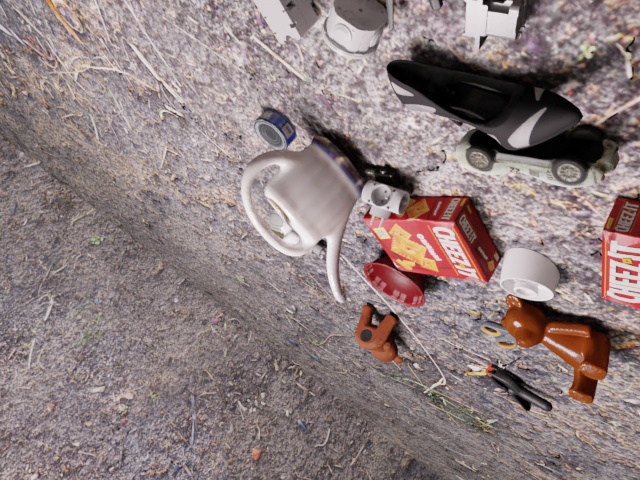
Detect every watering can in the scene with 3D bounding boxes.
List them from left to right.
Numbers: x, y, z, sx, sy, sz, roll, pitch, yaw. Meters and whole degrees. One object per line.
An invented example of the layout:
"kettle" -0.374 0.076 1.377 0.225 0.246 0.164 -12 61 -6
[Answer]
"watering can" 0.003 -0.050 1.002 0.343 0.225 0.105 48 172 -26

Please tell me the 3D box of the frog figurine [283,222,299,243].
"frog figurine" -0.049 -0.058 1.127 0.122 0.162 0.135 40 156 -4
